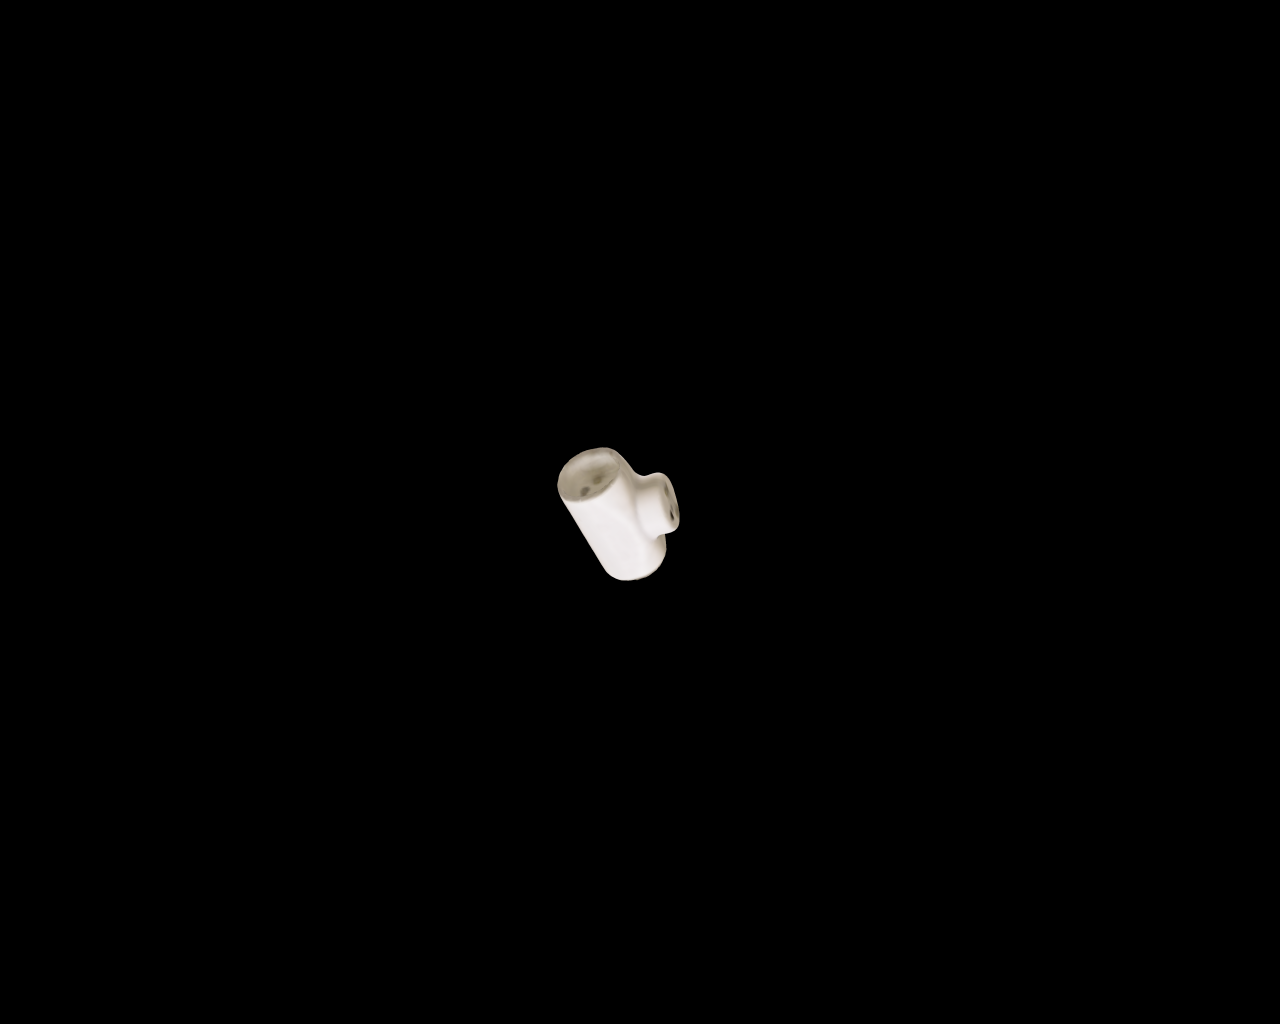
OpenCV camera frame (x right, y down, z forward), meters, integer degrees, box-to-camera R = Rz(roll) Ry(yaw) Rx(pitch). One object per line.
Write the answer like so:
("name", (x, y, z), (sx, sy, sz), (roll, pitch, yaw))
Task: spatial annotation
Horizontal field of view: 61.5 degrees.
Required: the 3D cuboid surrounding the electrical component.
("electrical component", (0.001, -0.003, 0.650), (0.079, 0.044, 0.077), (-15, -46, 15))
